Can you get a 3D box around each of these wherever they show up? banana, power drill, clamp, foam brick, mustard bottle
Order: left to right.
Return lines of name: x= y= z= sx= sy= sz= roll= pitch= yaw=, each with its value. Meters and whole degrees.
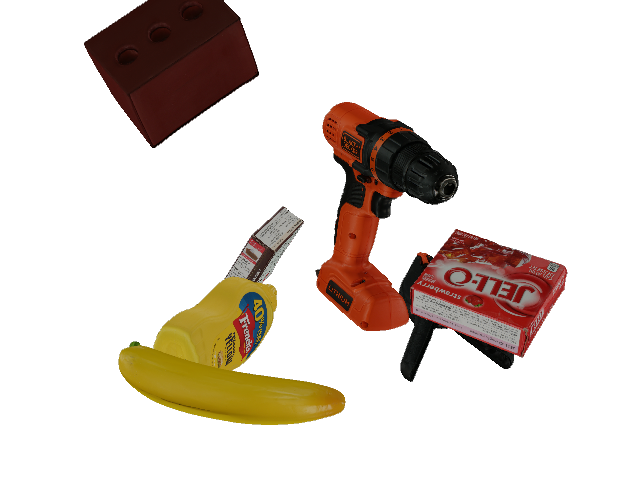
foam brick: x=-0.084 y=-0.103 z=0.609 sx=0.078 sy=0.053 sz=0.051 roll=-37 pitch=-28 yaw=-9
banana: x=-0.082 y=0.107 z=0.809 sx=0.198 sy=0.037 sz=0.069 roll=13 pitch=27 yaw=24
mustard bottle: x=-0.098 y=0.091 z=1.102 sx=0.058 sy=0.096 sz=0.191 roll=12 pitch=27 yaw=23
power drill: x=0.055 y=-0.016 z=0.966 sx=0.057 sy=0.188 sz=0.185 roll=-5 pitch=26 yaw=-27
clamp: x=0.141 y=0.082 z=1.157 sx=0.120 sy=0.171 sz=0.039 roll=4 pitch=-43 yaw=-7

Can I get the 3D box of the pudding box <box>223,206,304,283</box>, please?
pudding box: x=-0.071 y=0.017 z=1.299 sx=0.039 sy=0.090 sz=0.113 roll=34 pitch=26 yaw=2

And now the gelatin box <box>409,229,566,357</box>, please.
gelatin box: x=0.119 y=0.035 z=0.754 sx=0.089 sy=0.030 sz=0.073 roll=20 pitch=46 yaw=24
